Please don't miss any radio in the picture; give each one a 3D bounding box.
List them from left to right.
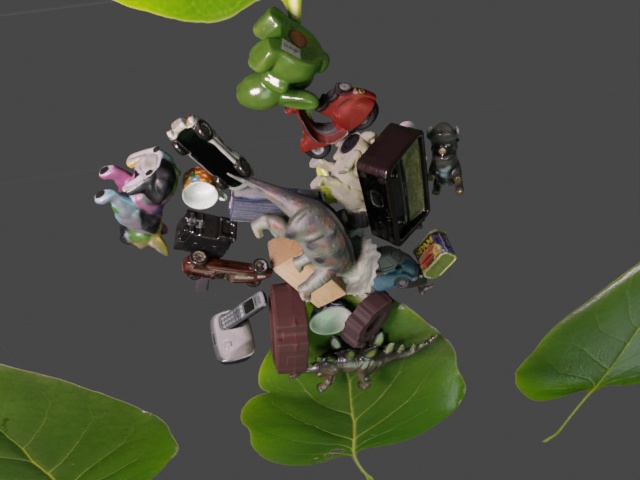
[{"bbox_3d":[0.151,-0.103,1.067,0.131,0.073,0.229,-48,142,-24],"label":"radio"}]

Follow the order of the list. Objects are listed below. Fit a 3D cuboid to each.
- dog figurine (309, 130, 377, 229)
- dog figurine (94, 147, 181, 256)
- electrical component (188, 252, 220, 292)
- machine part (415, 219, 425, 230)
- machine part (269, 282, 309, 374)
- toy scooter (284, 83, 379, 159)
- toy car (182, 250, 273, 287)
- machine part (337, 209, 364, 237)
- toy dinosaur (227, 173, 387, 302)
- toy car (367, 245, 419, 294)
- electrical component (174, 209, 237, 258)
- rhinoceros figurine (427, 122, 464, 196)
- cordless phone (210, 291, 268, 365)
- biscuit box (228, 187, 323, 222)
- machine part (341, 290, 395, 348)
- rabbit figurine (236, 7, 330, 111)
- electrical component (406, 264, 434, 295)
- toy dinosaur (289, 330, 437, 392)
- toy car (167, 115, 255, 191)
[{"bbox_3d":[0.093,-0.120,1.112,0.172,0.121,0.190,-28,130,35],"label":"dog figurine"},{"bbox_3d":[-0.340,-0.064,1.083,0.192,0.108,0.219,-21,141,3],"label":"dog figurine"},{"bbox_3d":[-0.276,0.067,1.274,0.075,0.048,0.119,-1,136,-13],"label":"electrical component"},{"bbox_3d":[0.203,-0.064,1.280,0.084,0.039,0.138,-13,140,11],"label":"machine part"},{"bbox_3d":[-0.083,0.225,1.378,0.087,0.201,0.200,-3,136,-8],"label":"machine part"},{"bbox_3d":[0.013,-0.238,1.020,0.184,0.075,0.135,-34,133,26],"label":"toy scooter"},{"bbox_3d":[-0.207,0.070,1.202,0.202,0.053,0.089,10,147,-17],"label":"toy car"},{"bbox_3d":[0.070,0.009,1.288,0.079,0.079,0.242,-11,136,-4],"label":"machine part"},{"bbox_3d":[-0.005,-0.010,1.103,0.192,0.131,0.404,-27,123,14],"label":"toy dinosaur"},{"bbox_3d":[0.165,0.066,1.368,0.162,0.109,0.102,-14,115,16],"label":"toy car"},{"bbox_3d":[-0.252,-0.008,1.168,0.115,0.058,0.134,13,154,-22],"label":"electrical component"},{"bbox_3d":[0.269,-0.170,1.137,0.073,0.112,0.190,4,156,21],"label":"rhinoceros figurine"},{"bbox_3d":[-0.192,0.227,1.390,0.184,0.147,0.088,-37,141,24],"label":"cordless phone"},{"bbox_3d":[-0.094,-0.076,1.167,0.203,0.059,0.062,4,132,-19],"label":"biscuit box"},{"bbox_3d":[0.135,0.218,1.480,0.179,0.056,0.179,-40,153,-25],"label":"machine part"},{"bbox_3d":[-0.073,-0.291,0.936,0.159,0.121,0.170,11,150,-34],"label":"rabbit figurine"},{"bbox_3d":[0.269,0.106,1.466,0.078,0.045,0.102,-12,137,-5],"label":"electrical component"},{"bbox_3d":[0.132,0.367,1.661,0.471,0.105,0.198,-8,133,-14],"label":"toy dinosaur"},{"bbox_3d":[-0.208,-0.166,1.046,0.073,0.056,0.201,-27,135,22],"label":"toy car"}]
